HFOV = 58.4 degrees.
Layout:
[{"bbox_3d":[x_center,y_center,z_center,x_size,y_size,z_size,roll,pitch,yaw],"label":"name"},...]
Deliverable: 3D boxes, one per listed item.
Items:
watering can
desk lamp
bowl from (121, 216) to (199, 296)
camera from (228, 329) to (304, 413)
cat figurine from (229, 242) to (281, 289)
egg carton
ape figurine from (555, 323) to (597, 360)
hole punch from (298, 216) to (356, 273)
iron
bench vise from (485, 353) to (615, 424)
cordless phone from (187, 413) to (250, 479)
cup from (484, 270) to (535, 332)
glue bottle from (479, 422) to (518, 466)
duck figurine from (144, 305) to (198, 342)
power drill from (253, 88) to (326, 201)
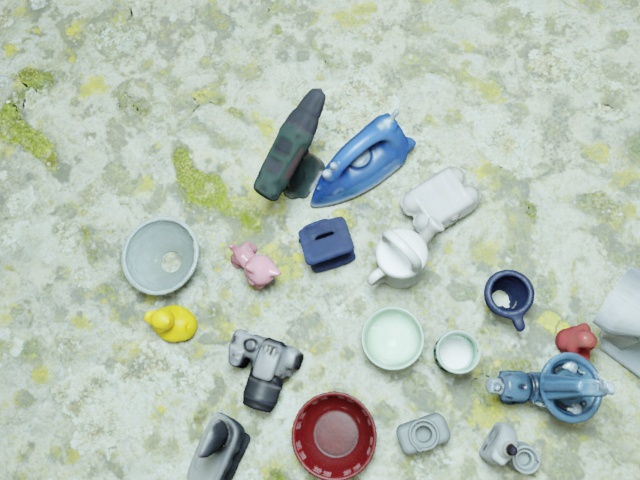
[{"bbox_3d":[0.160,0.022,1.099,0.100,0.194,0.173,27,81,12],"label":"watering can"},{"bbox_3d":[0.575,0.155,1.010,0.203,0.214,0.118,38,83,14],"label":"desk lamp"},{"bbox_3d":[-0.326,0.038,1.212,0.167,0.075,0.167,-1,76,6],"label":"bowl"},{"bbox_3d":[-0.119,0.258,1.121,0.143,0.101,0.137,16,78,10],"label":"camera"},{"bbox_3d":[-0.136,0.050,1.165,0.127,0.118,0.067,40,84,14],"label":"cat figurine"},{"bbox_3d":[0.247,-0.079,1.180,0.150,0.069,0.107,-33,75,-2],"label":"egg carton"},{"bbox_3d":[0.488,0.191,1.074,0.076,0.092,0.078,28,81,12],"label":"ape figurine"},{"bbox_3d":[0.011,0.004,1.174,0.108,0.091,0.101,-19,75,2],"label":"hole punch"},{"bbox_3d":[0.074,-0.168,1.183,0.258,0.141,0.118,-40,75,-4],"label":"iron"},{"bbox_3d":[0.407,0.268,0.998,0.207,0.220,0.121,-18,75,2],"label":"bench vise"},{"bbox_3d":[-0.206,0.399,1.052,0.094,0.185,0.148,19,79,11],"label":"cordless phone"},{"bbox_3d":[0.362,0.122,1.104,0.091,0.095,0.117,-17,75,2],"label":"cup"},{"bbox_3d":[0.322,0.364,1.008,0.037,0.173,0.078,33,82,13],"label":"glue bottle"},{"bbox_3d":[-0.308,0.168,1.172,0.104,0.086,0.077,14,78,10],"label":"duck figurine"},{"bbox_3d":[-0.048,-0.172,1.163,0.075,0.208,0.230,28,81,13],"label":"power drill"}]
